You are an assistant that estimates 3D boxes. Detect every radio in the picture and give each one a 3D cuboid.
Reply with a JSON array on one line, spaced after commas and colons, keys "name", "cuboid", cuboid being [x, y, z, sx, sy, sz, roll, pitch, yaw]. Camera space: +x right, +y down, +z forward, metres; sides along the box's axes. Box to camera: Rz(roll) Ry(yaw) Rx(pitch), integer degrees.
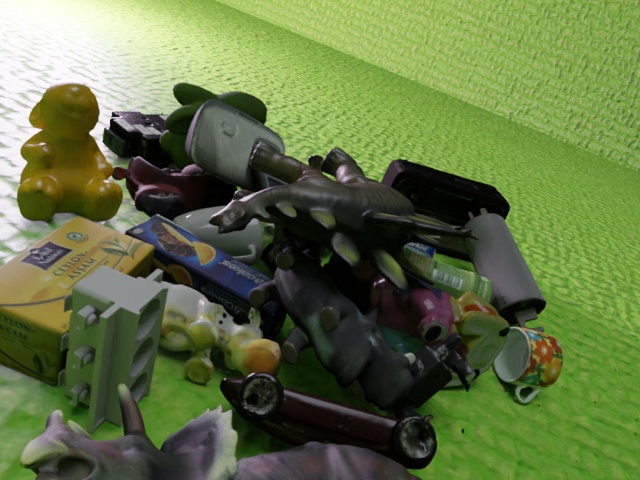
[{"name": "radio", "cuboid": [0.212, -0.052, 0.961, 0.229, 0.131, 0.073, 14, 26, -13]}]

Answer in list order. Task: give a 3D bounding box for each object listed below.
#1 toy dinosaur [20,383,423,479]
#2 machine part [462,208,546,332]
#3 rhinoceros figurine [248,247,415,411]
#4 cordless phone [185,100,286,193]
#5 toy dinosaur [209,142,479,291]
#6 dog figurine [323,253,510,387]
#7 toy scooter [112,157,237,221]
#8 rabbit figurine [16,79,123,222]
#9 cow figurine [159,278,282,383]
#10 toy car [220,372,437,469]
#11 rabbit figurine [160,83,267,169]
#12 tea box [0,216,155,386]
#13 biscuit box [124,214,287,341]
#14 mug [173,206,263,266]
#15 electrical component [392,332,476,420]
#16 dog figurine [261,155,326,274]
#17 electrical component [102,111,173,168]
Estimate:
[{"name": "toy dinosaur", "cuboid": [0.001, 0.203, 0.383, 0.405, 0.131, 0.192, 13, 28, -28]}, {"name": "machine part", "cuboid": [0.285, 0.044, 0.850, 0.079, 0.079, 0.243, 8, 49, -24]}, {"name": "rhinoceros figurine", "cuboid": [0.013, 0.088, 0.541, 0.190, 0.073, 0.112, 47, 18, 27]}, {"name": "cordless phone", "cuboid": [-0.104, -0.095, 0.725, 0.146, 0.088, 0.184, 24, 28, -36]}, {"name": "toy dinosaur", "cuboid": [0.059, -0.022, 0.631, 0.199, 0.105, 0.471, 35, 23, 27]}, {"name": "dog figurine", "cuboid": [0.105, 0.076, 0.687, 0.191, 0.108, 0.219, 3, 30, -29]}, {"name": "toy scooter", "cuboid": [-0.213, -0.076, 0.766, 0.135, 0.075, 0.184, 26, 20, 21]}, {"name": "rabbit figurine", "cuboid": [-0.318, -0.127, 0.691, 0.122, 0.173, 0.162, 1, 37, -26]}, {"name": "cow figurine", "cuboid": [-0.117, 0.090, 0.552, 0.167, 0.068, 0.098, 20, 21, -4]}, {"name": "toy car", "cuboid": [0.006, 0.164, 0.481, 0.202, 0.089, 0.053, 17, 71, -6]}, {"name": "rabbit figurine", "cuboid": [-0.162, -0.182, 0.837, 0.159, 0.170, 0.121, 25, 50, -36]}, {"name": "tea box", "cuboid": [-0.247, 0.051, 0.528, 0.098, 0.068, 0.170, 21, 28, -1]}, {"name": "biscuit box", "cuboid": [-0.131, 0.047, 0.620, 0.203, 0.062, 0.059, 27, 30, 11]}, {"name": "mug", "cuboid": [-0.132, 0.003, 0.690, 0.107, 0.080, 0.110, -3, 36, -21]}, {"name": "electrical component", "cuboid": [0.117, 0.150, 0.565, 0.102, 0.078, 0.045, -36, 53, -6]}, {"name": "dog figurine", "cuboid": [-0.006, -0.002, 0.792, 0.172, 0.121, 0.190, 29, 49, -32]}, {"name": "electrical component", "cuboid": [-0.293, -0.171, 0.911, 0.115, 0.058, 0.134, 36, 31, 30]}]
